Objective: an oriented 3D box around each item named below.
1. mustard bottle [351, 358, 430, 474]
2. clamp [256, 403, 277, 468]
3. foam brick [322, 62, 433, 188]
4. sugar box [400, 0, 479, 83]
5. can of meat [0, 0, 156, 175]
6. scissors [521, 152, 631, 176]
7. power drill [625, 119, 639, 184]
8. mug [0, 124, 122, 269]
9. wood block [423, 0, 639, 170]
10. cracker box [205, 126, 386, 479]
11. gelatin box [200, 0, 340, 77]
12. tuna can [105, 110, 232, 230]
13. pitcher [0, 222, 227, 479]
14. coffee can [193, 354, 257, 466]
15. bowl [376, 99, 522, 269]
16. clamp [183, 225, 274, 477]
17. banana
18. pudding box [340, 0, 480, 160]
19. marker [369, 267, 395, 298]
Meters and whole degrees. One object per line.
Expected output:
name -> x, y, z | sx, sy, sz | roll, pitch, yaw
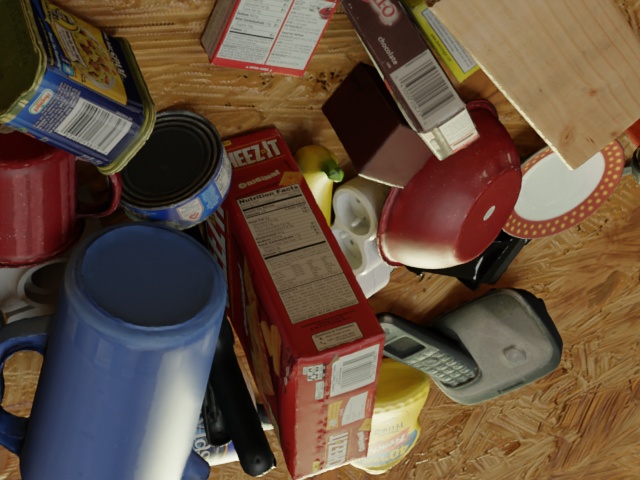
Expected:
mustard bottle -> 0.066, 0.208, 1.193 | 0.096, 0.058, 0.192 | -15, 142, -13
clamp -> -0.082, 0.199, 1.109 | 0.171, 0.039, 0.120 | 10, 127, -31
foam brick -> 0.047, -0.087, 0.809 | 0.051, 0.078, 0.053 | 16, 126, -41
sugar box -> 0.145, -0.200, 0.760 | 0.176, 0.048, 0.093 | -37, 141, 9
can of meat -> -0.157, -0.099, 0.651 | 0.057, 0.102, 0.083 | -44, 138, 21
scissors -> 0.253, -0.068, 1.008 | 0.201, 0.016, 0.096 | -23, 143, -6
power drill -> 0.260, -0.084, 0.850 | 0.057, 0.188, 0.184 | -41, 142, 20
mug -> -0.190, -0.041, 0.705 | 0.117, 0.093, 0.081 | 6, 132, -6
wood block -> 0.139, -0.147, 0.704 | 0.090, 0.091, 0.205 | -40, 137, 14
cracker box -> -0.028, 0.048, 0.810 | 0.072, 0.214, 0.164 | -16, 142, -15
gelatin box -> -0.031, -0.156, 0.718 | 0.073, 0.030, 0.089 | 2, 134, -31
tuna can -> -0.106, -0.048, 0.755 | 0.086, 0.086, 0.033 | -25, 145, -3
pitcher -> -0.153, 0.100, 0.774 | 0.149, 0.145, 0.243 | -22, 148, -35
coffee can -> -0.140, 0.163, 0.975 | 0.140, 0.103, 0.103 | -6, 139, -25
bowl -> 0.119, -0.033, 0.884 | 0.161, 0.055, 0.162 | -39, 149, -29
clamp -> -0.085, 0.085, 0.848 | 0.036, 0.165, 0.210 | -15, 98, -17
banana -> -0.007, -0.016, 0.870 | 0.037, 0.069, 0.198 | -2, 144, -5
pudding box -> 0.063, -0.117, 0.734 | 0.039, 0.113, 0.090 | -30, 166, 10
marker -> 0.067, 0.015, 0.982 | 0.020, 0.020, 0.121 | 1, 143, -32
